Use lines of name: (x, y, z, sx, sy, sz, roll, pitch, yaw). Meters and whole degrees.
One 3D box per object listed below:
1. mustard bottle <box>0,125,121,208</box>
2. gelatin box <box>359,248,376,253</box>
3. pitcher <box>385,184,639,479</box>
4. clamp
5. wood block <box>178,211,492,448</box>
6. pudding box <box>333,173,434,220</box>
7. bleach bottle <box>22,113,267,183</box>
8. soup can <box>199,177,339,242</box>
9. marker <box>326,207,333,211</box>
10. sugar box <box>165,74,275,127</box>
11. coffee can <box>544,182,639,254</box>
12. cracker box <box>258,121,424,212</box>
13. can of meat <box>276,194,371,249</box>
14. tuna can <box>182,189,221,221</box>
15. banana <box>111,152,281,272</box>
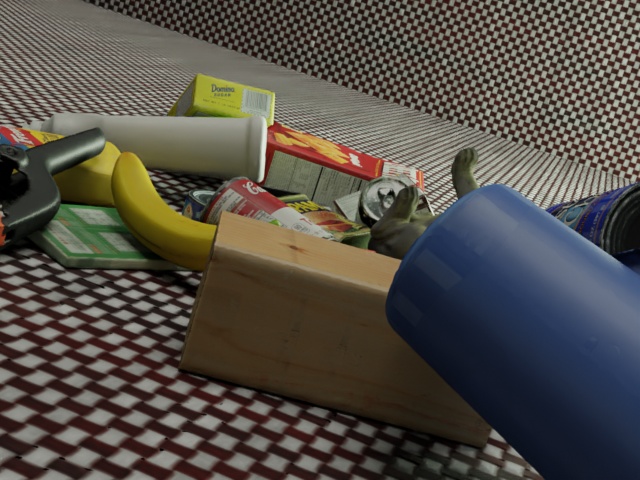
mustard bottle: (-0.275, -0.073, 0.947, 0.191, 0.058, 0.096, 8, 20, -32)
gelatin box: (0.019, 0.045, 0.816, 0.073, 0.030, 0.089, 8, 47, -35)
pitcher: (0.162, 0.071, 0.579, 0.243, 0.145, 0.148, 41, 33, 24)
clamp: (-0.243, -0.057, 0.852, 0.164, 0.036, 0.210, 12, 32, -26)
wood block: (0.020, 0.058, 0.714, 0.206, 0.090, 0.091, 16, 14, -6)
pudding box: (0.069, -0.031, 1.164, 0.090, 0.039, 0.113, -23, 17, -2)
bleach bottle: (-0.182, -0.101, 1.104, 0.251, 0.068, 0.102, 4, 0, -2)
soup can: (-0.042, 0.001, 0.888, 0.102, 0.068, 0.068, 34, 19, 24)
marker: (-0.006, -0.019, 1.154, 0.020, 0.020, 0.121, 19, 13, 9)
sugar box: (-0.125, -0.129, 1.216, 0.093, 0.048, 0.176, 12, -17, -22)
coffee can: (0.227, 0.013, 0.819, 0.102, 0.103, 0.140, 14, -9, -12)
cracker box: (0.019, -0.077, 1.312, 0.213, 0.072, 0.164, 18, 14, 1)
can of meat: (-0.007, 0.001, 0.990, 0.084, 0.057, 0.102, 26, 16, 22)
tuna can: (-0.089, -0.019, 1.016, 0.086, 0.034, 0.086, 16, 13, -4)
banana: (-0.119, -0.018, 0.866, 0.198, 0.037, 0.069, 26, 52, 36)
